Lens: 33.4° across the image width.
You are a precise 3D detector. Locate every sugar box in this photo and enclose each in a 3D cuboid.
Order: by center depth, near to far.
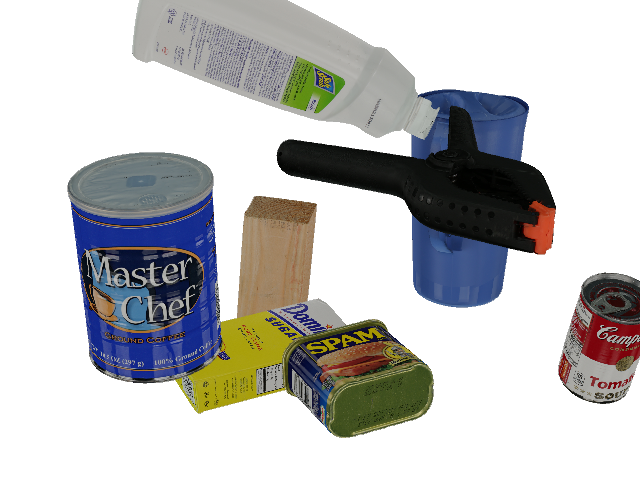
[{"bbox_3d":[-0.058,0.112,1.071,0.176,0.048,0.093,-15,32,-22],"label":"sugar box"}]

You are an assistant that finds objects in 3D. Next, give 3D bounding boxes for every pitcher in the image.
[{"bbox_3d":[0.162,-0.045,1.240,0.149,0.243,0.145,-9,24,-21],"label":"pitcher"}]

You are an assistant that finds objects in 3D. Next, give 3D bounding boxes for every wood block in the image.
[{"bbox_3d":[-0.063,0.052,1.483,0.090,0.206,0.090,8,22,4],"label":"wood block"}]

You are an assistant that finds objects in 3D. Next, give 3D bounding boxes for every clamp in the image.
[{"bbox_3d":[0.075,-0.042,0.722,0.164,0.036,0.210,-12,28,-20],"label":"clamp"}]

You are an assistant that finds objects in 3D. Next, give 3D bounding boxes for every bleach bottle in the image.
[{"bbox_3d":[-0.025,-0.143,0.870,0.251,0.068,0.103,25,-33,0],"label":"bleach bottle"}]

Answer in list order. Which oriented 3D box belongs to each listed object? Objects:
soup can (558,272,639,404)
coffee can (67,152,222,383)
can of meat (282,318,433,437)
[{"bbox_3d":[0.259,0.089,0.969,0.068,0.102,0.068,4,37,-3],"label":"soup can"},{"bbox_3d":[-0.126,0.018,0.787,0.103,0.140,0.103,-1,27,0],"label":"coffee can"},{"bbox_3d":[0.031,0.114,0.882,0.102,0.057,0.084,-12,25,-24],"label":"can of meat"}]
